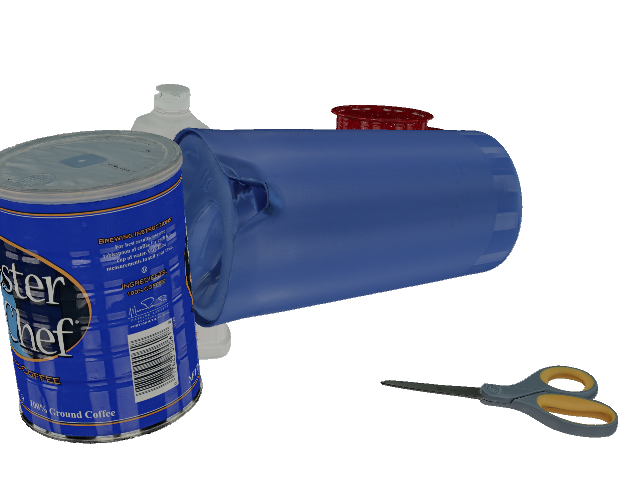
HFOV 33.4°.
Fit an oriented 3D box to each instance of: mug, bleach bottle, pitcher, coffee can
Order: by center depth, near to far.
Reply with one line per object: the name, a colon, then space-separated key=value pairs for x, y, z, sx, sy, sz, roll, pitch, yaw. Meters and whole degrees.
coffee can: x=-0.120 y=0.022 z=0.574 sx=0.103 sy=0.140 sz=0.103 roll=-2 pitch=22 yaw=1
pitcher: x=0.013 y=-0.017 z=0.767 sx=0.242 sy=0.145 sz=0.149 roll=-6 pitch=33 yaw=-26
bleach bottle: x=-0.128 y=-0.016 z=0.967 sx=0.102 sy=0.251 sz=0.068 roll=0 pitch=22 yaw=-11
mug: x=0.066 y=-0.077 z=0.979 sx=0.117 sy=0.081 sz=0.093 roll=2 pitch=15 yaw=-4

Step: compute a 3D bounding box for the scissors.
scissors: x=0.160 y=0.127 z=0.938 sx=0.202 sy=0.016 sz=0.096 roll=14 pitch=29 yaw=12
